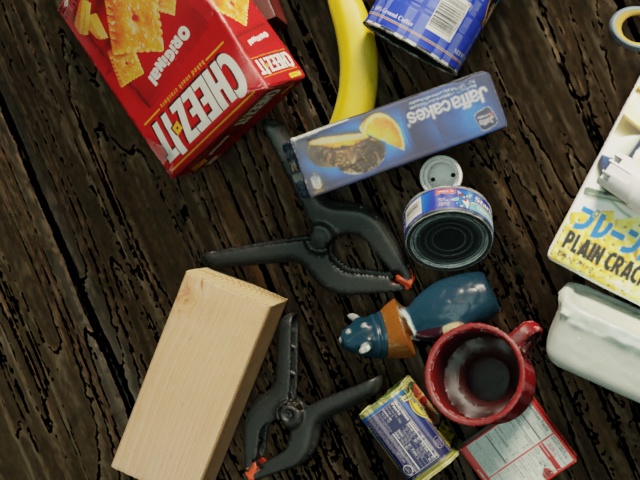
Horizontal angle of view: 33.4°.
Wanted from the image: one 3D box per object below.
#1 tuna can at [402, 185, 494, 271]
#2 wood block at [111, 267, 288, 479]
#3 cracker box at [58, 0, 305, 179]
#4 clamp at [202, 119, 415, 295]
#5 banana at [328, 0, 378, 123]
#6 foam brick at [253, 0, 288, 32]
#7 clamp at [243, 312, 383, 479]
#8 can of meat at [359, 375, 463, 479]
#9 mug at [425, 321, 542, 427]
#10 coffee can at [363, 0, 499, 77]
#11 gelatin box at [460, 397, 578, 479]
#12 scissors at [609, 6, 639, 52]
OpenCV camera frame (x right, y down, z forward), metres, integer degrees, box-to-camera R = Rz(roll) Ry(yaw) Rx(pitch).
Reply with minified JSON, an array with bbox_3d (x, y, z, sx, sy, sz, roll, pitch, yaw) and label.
[{"bbox_3d":[0.121,-0.010,1.009,0.086,0.033,0.086,1,136,1],"label":"tuna can"},{"bbox_3d":[-0.118,0.140,1.055,0.091,0.090,0.206,22,95,9],"label":"wood block"},{"bbox_3d":[-0.140,-0.191,1.024,0.164,0.072,0.214,-38,84,39],"label":"cracker box"},{"bbox_3d":[-0.007,0.001,1.055,0.210,0.036,0.165,34,109,3],"label":"clamp"},{"bbox_3d":[0.024,-0.158,1.045,0.070,0.037,0.198,11,94,9],"label":"banana"},{"bbox_3d":[-0.073,-0.241,1.053,0.053,0.051,0.078,-20,88,12],"label":"foam brick"},{"bbox_3d":[-0.031,0.161,1.067,0.120,0.039,0.171,45,101,20],"label":"clamp"},{"bbox_3d":[0.086,0.180,1.014,0.057,0.102,0.084,-38,83,8],"label":"can of meat"},{"bbox_3d":[0.162,0.120,0.993,0.117,0.081,0.093,-49,64,6],"label":"mug"},{"bbox_3d":[0.118,-0.238,0.992,0.103,0.102,0.140,31,97,8],"label":"coffee can"},{"bbox_3d":[0.192,0.205,1.031,0.089,0.030,0.073,-37,84,8],"label":"gelatin box"},{"bbox_3d":[0.357,-0.186,0.990,0.202,0.016,0.096,36,88,6],"label":"scissors"}]
